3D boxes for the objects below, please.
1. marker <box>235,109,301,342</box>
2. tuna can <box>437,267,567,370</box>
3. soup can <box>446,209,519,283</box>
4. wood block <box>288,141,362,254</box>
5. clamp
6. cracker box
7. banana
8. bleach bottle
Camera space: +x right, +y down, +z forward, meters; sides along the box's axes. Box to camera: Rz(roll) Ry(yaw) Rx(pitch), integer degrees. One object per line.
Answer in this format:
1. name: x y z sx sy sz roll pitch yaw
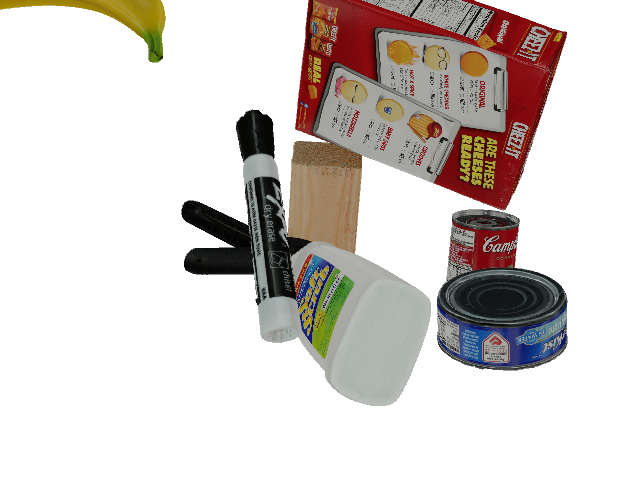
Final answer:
1. marker: -0.026 -0.010 0.510 0.020 0.121 0.020 -7 -27 -4
2. tuna can: 0.119 0.050 0.703 0.086 0.034 0.086 -4 24 2
3. soup can: 0.164 0.026 1.085 0.068 0.102 0.068 2 16 -1
4. wood block: 0.003 -0.016 1.389 0.090 0.206 0.091 4 25 0
5. clamp: -0.049 0.019 1.098 0.210 0.036 0.164 17 19 -7
6. cracker box: 0.091 -0.139 0.945 0.214 0.164 0.072 22 49 12
7. banana: -0.194 -0.187 0.813 0.198 0.069 0.037 16 -38 19
8. bleach bottle: 0.010 0.059 0.929 0.068 0.102 0.251 22 1 -20
